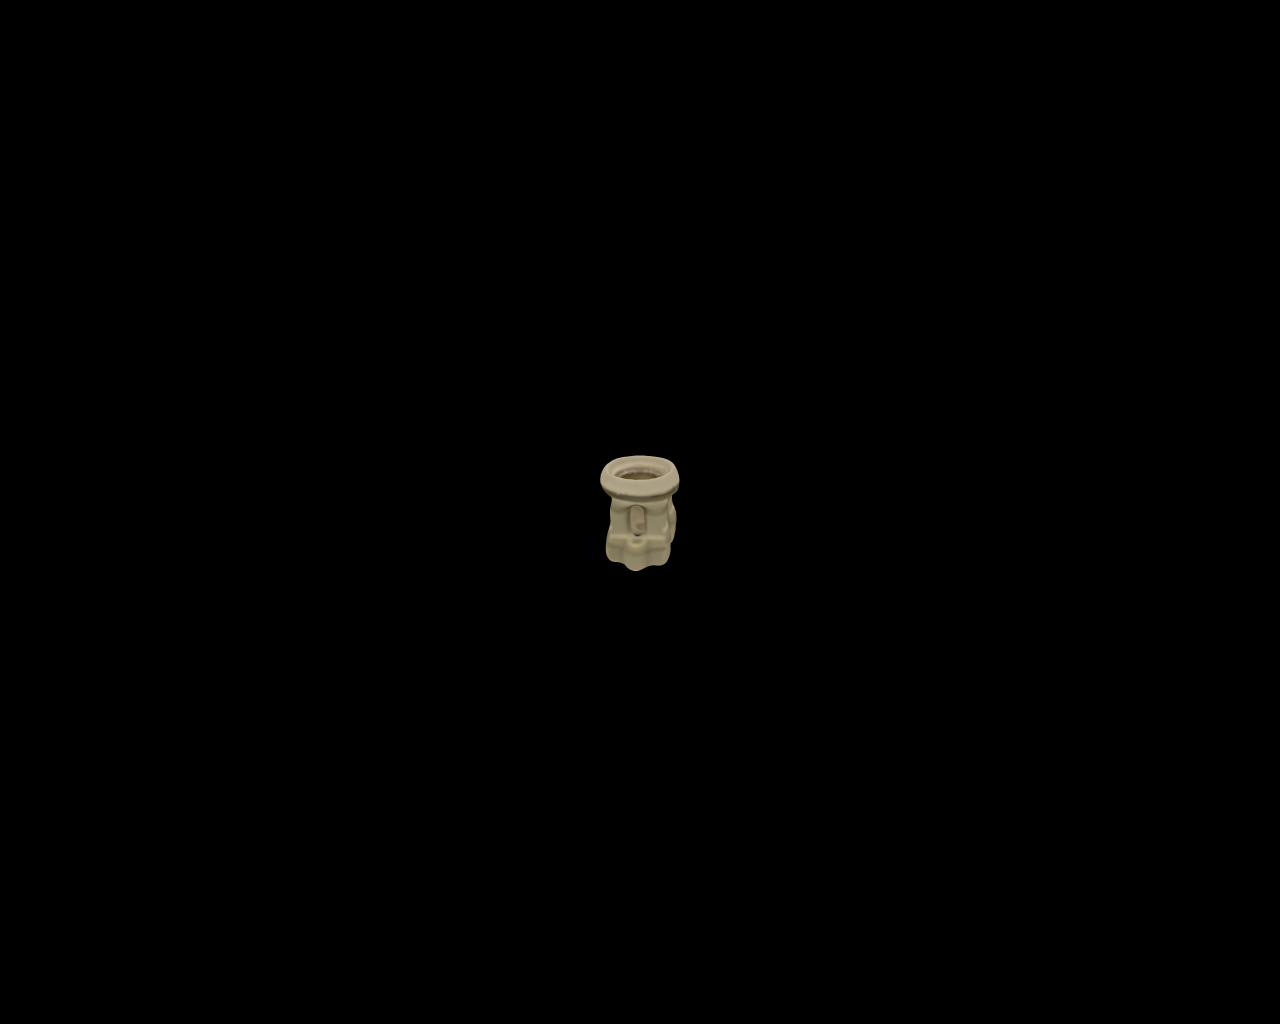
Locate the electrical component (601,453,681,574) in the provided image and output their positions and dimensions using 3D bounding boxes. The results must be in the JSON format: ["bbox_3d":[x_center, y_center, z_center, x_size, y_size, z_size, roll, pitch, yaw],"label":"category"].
[{"bbox_3d":[0.001,-0.003,0.650,0.048,0.055,0.066,3,26,7],"label":"electrical component"}]
